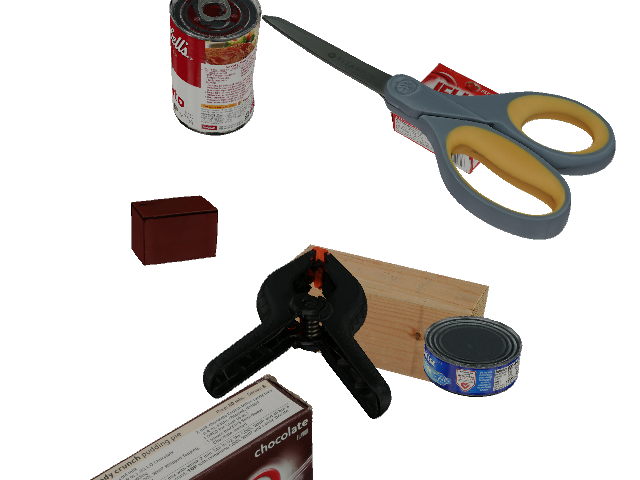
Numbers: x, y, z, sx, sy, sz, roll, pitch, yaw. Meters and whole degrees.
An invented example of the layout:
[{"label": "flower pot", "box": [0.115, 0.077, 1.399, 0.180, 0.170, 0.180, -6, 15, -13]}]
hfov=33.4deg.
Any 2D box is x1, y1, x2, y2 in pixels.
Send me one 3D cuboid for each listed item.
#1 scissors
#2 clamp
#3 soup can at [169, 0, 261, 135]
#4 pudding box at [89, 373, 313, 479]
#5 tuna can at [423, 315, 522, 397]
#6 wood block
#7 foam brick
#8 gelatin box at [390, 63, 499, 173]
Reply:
[{"label": "scissors", "box": [0.062, -0.074, 0.530, 0.096, 0.016, 0.202, -25, 53, -22]}, {"label": "clamp", "box": [0.001, 0.062, 0.738, 0.120, 0.039, 0.171, 17, 35, 7]}, {"label": "soup can", "box": [-0.082, -0.140, 0.826, 0.068, 0.068, 0.102, 0, -39, -6]}, {"label": "pudding box", "box": [-0.055, 0.129, 0.511, 0.113, 0.090, 0.039, -30, 46, -33]}, {"label": "tuna can", "box": [0.134, 0.102, 0.945, 0.086, 0.034, 0.086, 1, 26, 0]}, {"label": "wood block", "box": [0.066, 0.080, 1.154, 0.206, 0.091, 0.090, 13, 22, 17]}, {"label": "foam brick", "box": [-0.148, -0.011, 1.080, 0.078, 0.051, 0.053, -7, 22, -22]}, {"label": "gelatin box", "box": [0.119, -0.111, 0.951, 0.089, 0.073, 0.030, 34, -24, 25]}]
